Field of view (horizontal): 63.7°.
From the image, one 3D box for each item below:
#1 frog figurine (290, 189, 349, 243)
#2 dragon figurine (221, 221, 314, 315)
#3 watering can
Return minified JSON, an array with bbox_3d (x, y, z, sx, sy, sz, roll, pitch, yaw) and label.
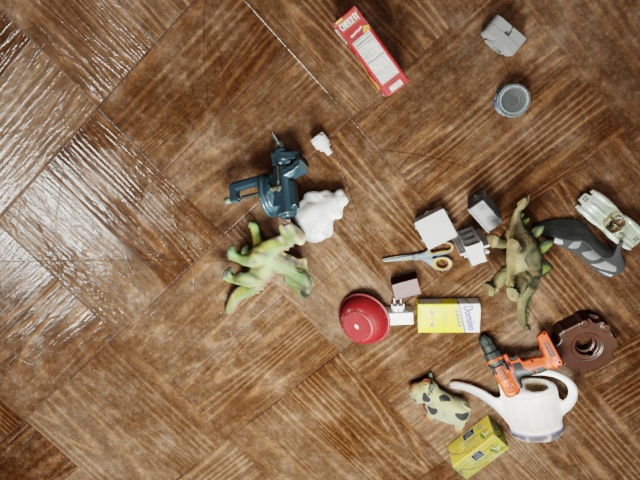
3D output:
[{"bbox_3d":[0.004,-0.071,1.401,0.158,0.123,0.138,-21,84,23],"label":"frog figurine"},{"bbox_3d":[-0.137,0.100,1.443,0.243,0.124,0.401,23,125,12],"label":"dragon figurine"},{"bbox_3d":[0.575,0.482,1.514,0.346,0.105,0.222,-11,101,20],"label":"watering can"}]
